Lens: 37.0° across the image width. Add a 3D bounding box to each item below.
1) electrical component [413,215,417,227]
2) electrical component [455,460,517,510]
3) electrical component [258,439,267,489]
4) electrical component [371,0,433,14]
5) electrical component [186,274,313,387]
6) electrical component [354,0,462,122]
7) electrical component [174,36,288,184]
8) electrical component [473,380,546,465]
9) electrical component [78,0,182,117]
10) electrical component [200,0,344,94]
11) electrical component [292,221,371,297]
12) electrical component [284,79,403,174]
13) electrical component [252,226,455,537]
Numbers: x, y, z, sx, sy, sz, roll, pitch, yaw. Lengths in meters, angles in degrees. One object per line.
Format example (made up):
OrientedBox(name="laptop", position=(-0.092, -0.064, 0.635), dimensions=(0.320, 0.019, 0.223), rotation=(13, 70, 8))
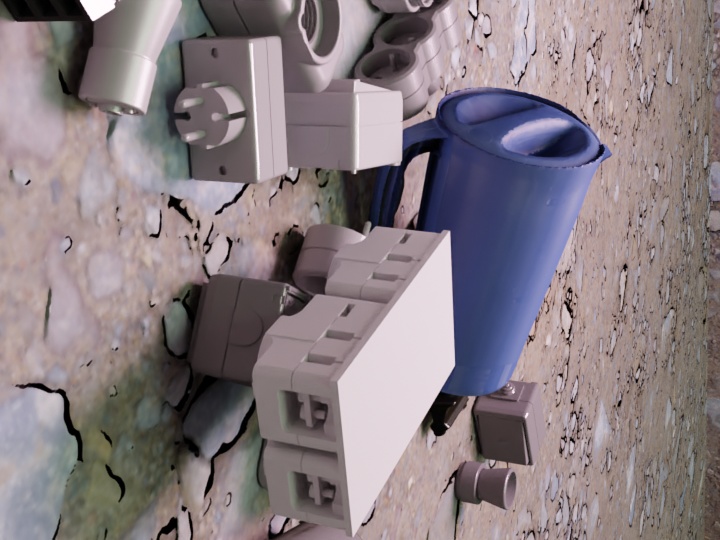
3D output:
OrientedBox(name="electrical component", position=(0.072, -0.018, 0.977), dimensions=(0.044, 0.044, 0.065), rotation=(-51, 143, -50))
OrientedBox(name="electrical component", position=(0.134, 0.228, 1.140), dimensions=(0.045, 0.055, 0.045), rotation=(5, 90, -65))
OrientedBox(name="electrical component", position=(-0.028, 0.114, 0.766), dimensions=(0.054, 0.059, 0.095), rotation=(34, 65, -62))
OrientedBox(name="electrical component", position=(0.041, -0.224, 0.843), dimensions=(0.043, 0.062, 0.043), rotation=(5, 90, -65))
OrientedBox(name="electrical component", position=(-0.063, 0.043, 0.684), dimensions=(0.096, 0.061, 0.061), rotation=(36, 63, -69))
OrientedBox(name="electrical component", position=(0.044, -0.163, 0.873), dimensions=(0.138, 0.052, 0.073), rotation=(-63, 148, -37))
OrientedBox(name="electrical component", position=(-0.082, -0.091, 0.624), dimensions=(0.076, 0.047, 0.083), rotation=(-31, 122, -60))
OrientedBox(name="electrical component", position=(0.164, 0.164, 1.183), dimensions=(0.061, 0.062, 0.096), rotation=(-59, 145, -43))
OrientedBox(name="electrical component", position=(-0.120, -0.111, 0.548), dimensions=(0.044, 0.044, 0.065), rotation=(21, 81, -64))
OrientedBox(name="electrical component", position=(-0.049, -0.156, 0.666), dimensions=(0.095, 0.059, 0.053), rotation=(61, 41, -50))
OrientedBox(name="electrical component", position=(0.000, 0.000, 0.811), dimensions=(0.138, 0.052, 0.073), rotation=(54, 48, -56))
OrientedBox(name="electrical component", position=(-0.010, -0.103, 0.757), dimensions=(0.096, 0.062, 0.061), rotation=(-21, 114, -63))
OrientedBox(name="electrical component", position=(0.000, 0.059, 0.668), dimensions=(0.186, 0.060, 0.105), rotation=(-50, 141, -54))
